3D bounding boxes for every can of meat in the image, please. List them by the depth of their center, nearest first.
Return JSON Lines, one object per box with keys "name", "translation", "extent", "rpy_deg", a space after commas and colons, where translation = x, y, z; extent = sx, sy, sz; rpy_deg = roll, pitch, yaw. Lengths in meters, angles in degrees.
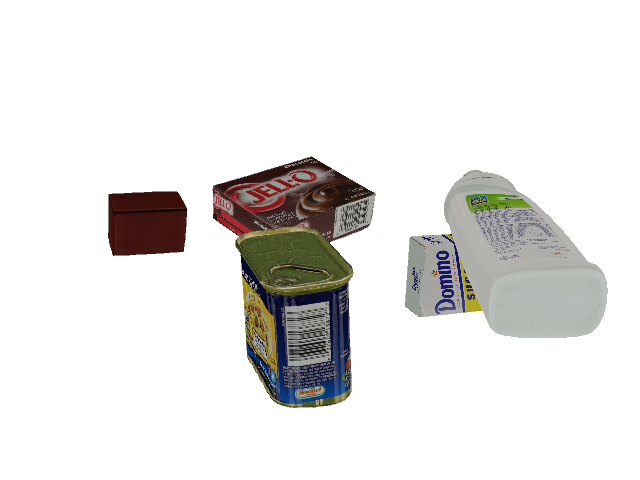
{"name": "can of meat", "translation": [-0.016, 0.047, 0.675], "extent": [0.057, 0.084, 0.102], "rpy_deg": [-8, 21, -15]}

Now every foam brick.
{"name": "foam brick", "translation": [-0.185, -0.019, 1.136], "extent": [0.078, 0.051, 0.053], "rpy_deg": [-3, 24, -16]}

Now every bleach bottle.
{"name": "bleach bottle", "translation": [0.174, -0.003, 0.975], "extent": [0.102, 0.068, 0.251], "rpy_deg": [-1, 27, -4]}

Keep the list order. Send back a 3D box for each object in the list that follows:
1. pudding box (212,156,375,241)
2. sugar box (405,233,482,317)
{"name": "pudding box", "translation": [-0.023, -0.030, 0.923], "extent": [0.113, 0.039, 0.090], "rpy_deg": [-18, 37, -36]}
{"name": "sugar box", "translation": [0.192, 0.038, 1.295], "extent": [0.176, 0.093, 0.048], "rpy_deg": [-6, 20, -22]}
